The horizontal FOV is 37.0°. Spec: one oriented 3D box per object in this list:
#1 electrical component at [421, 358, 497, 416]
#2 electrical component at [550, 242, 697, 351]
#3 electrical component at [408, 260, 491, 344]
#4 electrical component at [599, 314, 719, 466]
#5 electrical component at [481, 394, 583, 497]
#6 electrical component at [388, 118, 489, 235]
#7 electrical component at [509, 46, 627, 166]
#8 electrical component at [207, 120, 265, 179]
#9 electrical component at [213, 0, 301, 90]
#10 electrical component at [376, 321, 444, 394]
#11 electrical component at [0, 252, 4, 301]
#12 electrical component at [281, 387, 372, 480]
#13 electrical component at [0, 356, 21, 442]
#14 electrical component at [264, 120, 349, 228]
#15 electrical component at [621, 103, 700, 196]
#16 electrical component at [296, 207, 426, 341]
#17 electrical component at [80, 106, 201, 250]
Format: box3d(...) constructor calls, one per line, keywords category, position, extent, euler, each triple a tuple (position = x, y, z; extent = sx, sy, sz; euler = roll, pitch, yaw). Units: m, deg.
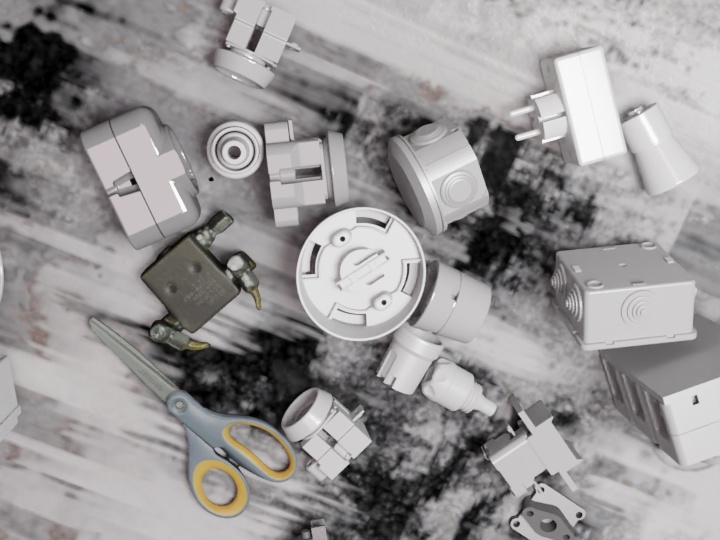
box3d(category="electrical component", position=(0.081, 0.097, 0.858), extent=(0.061, 0.035, 0.035), euler=(30, 96, -11))
box3d(category="electrical component", position=(0.201, 0.017, 0.823), extent=(0.100, 0.099, 0.048), euler=(-6, 113, -4))
box3d(category="electrical component", position=(0.070, 0.026, 0.836), extent=(0.047, 0.055, 0.055), euler=(22, 97, -12))
box3d(category="electrical component", position=(0.252, 0.090, 0.812), extent=(0.089, 0.150, 0.061), euler=(-19, 100, -1))
box3d(category="electrical component", position=(0.137, 0.146, 0.867), extent=(0.064, 0.042, 0.081), euler=(-35, 100, 3))
box3d(category="electrical component", position=(0.057, -0.071, 0.806), extent=(0.051, 0.080, 0.080), euler=(-26, 101, -5))
box3d(category="electrical component", position=(0.152, -0.120, 0.821), extent=(0.076, 0.047, 0.083), euler=(-16, 100, -2))
box3d(category="electrical component", position=(-0.092, -0.089, 0.797), extent=(0.043, 0.062, 0.043), euler=(-1, 100, -5))
box3d(category="electrical component", position=(-0.079, -0.167, 0.795), extent=(0.066, 0.048, 0.055), euler=(23, 89, -8))
box3d(category="electrical component", position=(0.038, 0.069, 0.847), extent=(0.040, 0.040, 0.046), euler=(27, 102, -9))
box3d(category="electrical component", position=(-0.297, 0.003, 0.800), extent=(0.047, 0.055, 0.055), euler=(-3, 100, -1))
box3d(category="electrical component", position=(-0.028, 0.126, 0.848), extent=(0.066, 0.048, 0.055), euler=(-44, 108, 3))
box3d(category="electrical component", position=(-0.317, 0.105, 0.787), extent=(0.109, 0.108, 0.056), euler=(-8, 97, -4))
box3d(category="electrical component", position=(-0.039, -0.074, 0.808), extent=(0.057, 0.058, 0.078), euler=(-6, 99, -1))
box3d(category="electrical component", position=(0.229, -0.096, 0.836), extent=(0.044, 0.044, 0.065), euler=(-30, 96, 1))
box3d(category="electrical component", position=(0.000, 0.000, 0.819), extent=(0.099, 0.064, 0.099), euler=(-1, 100, -5))
box3d(category="electrical component", position=(-0.158, -0.071, 0.799), extent=(0.059, 0.053, 0.095), euler=(-24, 101, -1))
